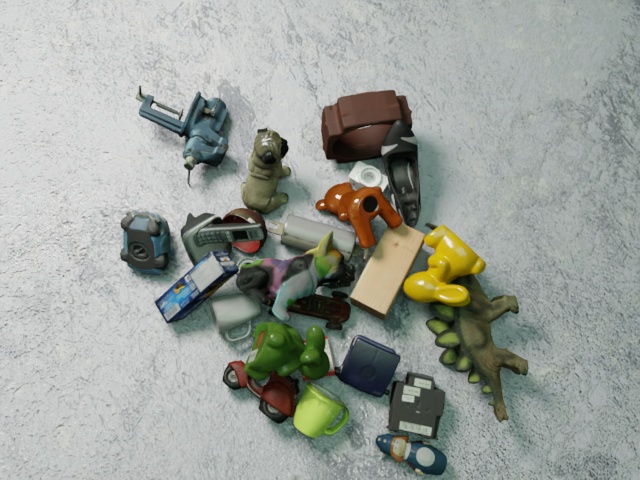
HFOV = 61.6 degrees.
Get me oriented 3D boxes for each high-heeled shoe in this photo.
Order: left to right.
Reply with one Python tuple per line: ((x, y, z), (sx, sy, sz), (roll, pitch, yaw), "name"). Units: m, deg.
((0.192, -0.143, 1.230), (0.086, 0.248, 0.145), (-9, 55, 10), "high-heeled shoe")

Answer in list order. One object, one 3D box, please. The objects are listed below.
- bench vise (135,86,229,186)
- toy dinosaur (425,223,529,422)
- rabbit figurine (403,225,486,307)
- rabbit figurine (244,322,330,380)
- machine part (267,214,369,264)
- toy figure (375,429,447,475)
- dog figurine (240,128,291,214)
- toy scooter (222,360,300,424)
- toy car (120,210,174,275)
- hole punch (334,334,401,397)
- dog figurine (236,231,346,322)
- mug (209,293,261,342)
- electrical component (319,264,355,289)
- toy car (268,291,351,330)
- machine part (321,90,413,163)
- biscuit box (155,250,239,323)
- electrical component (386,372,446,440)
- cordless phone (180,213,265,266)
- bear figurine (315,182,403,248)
((-0.331, -0.274, 1.284), (0.240, 0.129, 0.223), (24, 68, -14), "bench vise")
((0.344, 0.170, 1.220), (0.199, 0.105, 0.471), (-6, 65, 1), "toy dinosaur")
((0.269, 0.078, 1.186), (0.173, 0.121, 0.162), (-42, 70, 4), "rabbit figurine")
((-0.047, 0.231, 1.122), (0.170, 0.159, 0.121), (25, 50, -19), "rabbit figurine")
((-0.003, -0.004, 1.261), (0.243, 0.079, 0.079), (15, 76, 2), "machine part")
((0.196, 0.459, 1.167), (0.155, 0.057, 0.064), (20, 37, 4), "toy figure")
((-0.132, -0.147, 1.234), (0.121, 0.190, 0.172), (4, 78, -1), "dog figurine")
((-0.112, 0.303, 1.184), (0.184, 0.075, 0.135), (35, 76, 11), "toy scooter")
((-0.391, -0.007, 1.230), (0.109, 0.161, 0.103), (9, 32, 6), "toy car")
((0.109, 0.279, 1.192), (0.142, 0.092, 0.115), (23, 80, 0), "hole punch")
((-0.054, 0.060, 1.170), (0.192, 0.108, 0.219), (35, 82, 7), "dog figurine")
((-0.185, 0.168, 1.211), (0.107, 0.080, 0.109), (-17, 73, -18), "mug")
((0.033, 0.083, 1.246), (0.102, 0.078, 0.045), (-5, 96, -6), "electrical component")
((-0.028, 0.147, 1.237), (0.202, 0.053, 0.089), (13, 79, 0), "toy car")
((0.105, -0.265, 1.266), (0.202, 0.201, 0.087), (-8, 74, -4), "machine part")
((-0.274, 0.104, 1.187), (0.202, 0.063, 0.059), (-39, 77, 21), "biscuit box")
((0.214, 0.363, 1.189), (0.115, 0.058, 0.134), (14, 76, -1), "electrical component")
((-0.207, 0.003, 1.210), (0.184, 0.146, 0.089), (-1, 50, 8), "cordless phone")
((0.080, -0.067, 1.246), (0.120, 0.196, 0.131), (-37, 106, -17), "bear figurine")
